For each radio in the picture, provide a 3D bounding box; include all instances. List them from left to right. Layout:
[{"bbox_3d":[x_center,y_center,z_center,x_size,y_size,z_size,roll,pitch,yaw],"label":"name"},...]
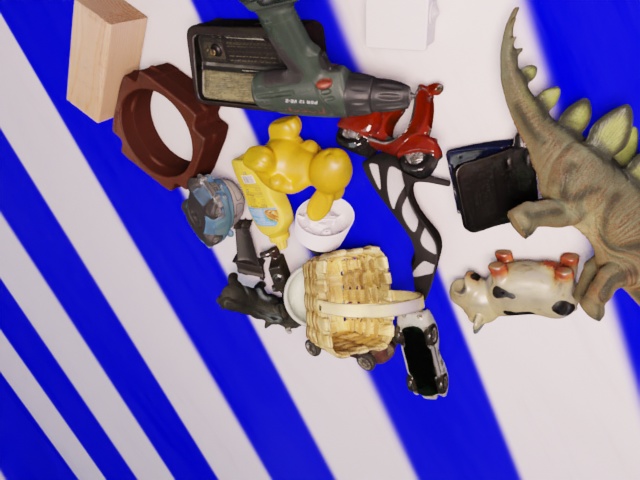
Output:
[{"bbox_3d":[-0.100,-0.282,0.865,0.230,0.073,0.130,11,124,23],"label":"radio"}]

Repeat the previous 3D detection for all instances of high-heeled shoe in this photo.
[{"bbox_3d":[0.129,-0.018,0.878,0.145,0.086,0.248,11,113,16],"label":"high-heeled shoe"}]

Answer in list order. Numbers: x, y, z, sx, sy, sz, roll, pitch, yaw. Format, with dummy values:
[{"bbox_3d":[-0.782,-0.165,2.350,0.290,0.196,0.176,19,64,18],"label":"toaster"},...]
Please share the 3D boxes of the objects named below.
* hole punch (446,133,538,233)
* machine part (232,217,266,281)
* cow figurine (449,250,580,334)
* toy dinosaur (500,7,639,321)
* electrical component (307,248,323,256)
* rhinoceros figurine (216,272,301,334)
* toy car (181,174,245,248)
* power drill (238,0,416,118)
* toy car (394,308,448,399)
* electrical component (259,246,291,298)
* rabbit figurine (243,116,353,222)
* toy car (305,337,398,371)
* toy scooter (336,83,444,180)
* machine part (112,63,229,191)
[{"bbox_3d":[0.246,-0.084,0.780,0.116,0.092,0.142,-15,110,4],"label":"hole punch"},{"bbox_3d":[-0.151,0.019,1.112,0.084,0.039,0.138,18,128,28],"label":"machine part"},{"bbox_3d":[0.301,0.084,0.845,0.195,0.085,0.127,0,112,31],"label":"cow figurine"},{"bbox_3d":[0.339,-0.063,0.684,0.198,0.105,0.471,-39,96,14],"label":"toy dinosaur"},{"bbox_3d":[-0.002,-0.003,1.014,0.094,0.021,0.063,41,131,3],"label":"electrical component"},{"bbox_3d":[-0.118,0.132,1.104,0.190,0.073,0.112,24,-178,-29],"label":"rhinoceros figurine"},{"bbox_3d":[-0.198,-0.067,1.034,0.109,0.103,0.161,51,147,17],"label":"toy car"},{"bbox_3d":[-0.002,-0.252,0.716,0.232,0.086,0.207,2,148,24],"label":"power drill"},{"bbox_3d":[0.193,0.217,1.011,0.074,0.056,0.201,-4,117,26],"label":"toy car"},{"bbox_3d":[-0.088,0.066,1.085,0.045,0.078,0.102,-13,119,11],"label":"electrical component"},{"bbox_3d":[-0.019,-0.109,0.883,0.173,0.122,0.162,9,135,39],"label":"rabbit figurine"},{"bbox_3d":[0.056,0.197,1.044,0.202,0.089,0.053,6,120,44],"label":"toy car"},{"bbox_3d":[0.112,-0.176,0.793,0.184,0.075,0.135,28,98,35],"label":"toy scooter"},{"bbox_3d":[-0.284,-0.212,1.017,0.201,0.087,0.201,38,133,6],"label":"machine part"}]
